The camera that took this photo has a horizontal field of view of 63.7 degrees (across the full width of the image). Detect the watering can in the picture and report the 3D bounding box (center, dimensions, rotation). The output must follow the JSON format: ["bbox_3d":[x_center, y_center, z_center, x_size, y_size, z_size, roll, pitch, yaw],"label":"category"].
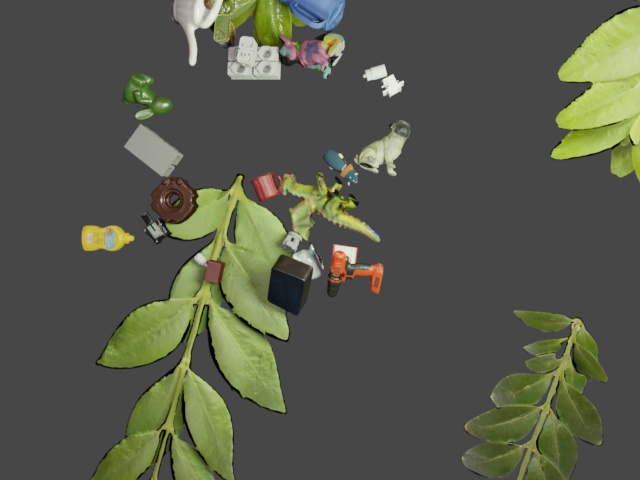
[{"bbox_3d":[-0.459,-0.810,1.870,0.226,0.103,0.347,23,92,35],"label":"watering can"}]

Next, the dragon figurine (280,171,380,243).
[{"bbox_3d":[0.006,-0.093,1.858,0.240,0.123,0.412,-39,83,22],"label":"dragon figurine"}]

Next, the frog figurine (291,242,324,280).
[{"bbox_3d":[-0.073,0.096,1.828,0.159,0.135,0.125,-27,64,4],"label":"frog figurine"}]
